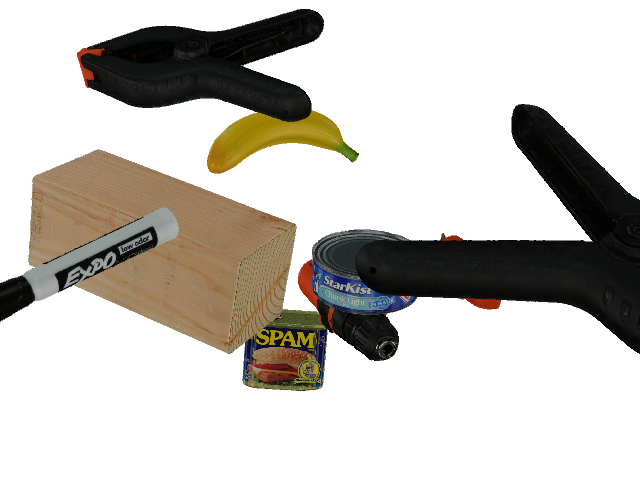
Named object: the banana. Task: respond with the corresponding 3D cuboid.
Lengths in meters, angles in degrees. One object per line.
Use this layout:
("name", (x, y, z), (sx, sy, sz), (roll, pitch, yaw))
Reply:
("banana", (-0.046, -0.108, 1.114), (0.197, 0.037, 0.070), (-10, 50, -39))

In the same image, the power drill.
("power drill", (0.089, 0.055, 1.097), (0.187, 0.057, 0.185), (-11, 27, -21))

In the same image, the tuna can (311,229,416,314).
("tuna can", (0.036, 0.024, 0.829), (0.086, 0.034, 0.086), (1, 25, -1))

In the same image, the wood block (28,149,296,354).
("wood block", (-0.136, 0.005, 0.902), (0.206, 0.090, 0.090), (21, 28, 21))

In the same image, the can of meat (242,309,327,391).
("can of meat", (-0.042, 0.130, 1.266), (0.102, 0.084, 0.057), (4, 13, -2))

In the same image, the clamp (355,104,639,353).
("clamp", (0.132, 0.012, 0.487), (0.210, 0.036, 0.164), (31, 49, 31))

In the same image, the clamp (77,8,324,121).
("clamp", (-0.077, -0.127, 0.737), (0.171, 0.039, 0.120), (7, 36, 11))

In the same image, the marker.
("marker", (-0.131, 0.013, 0.579), (0.120, 0.020, 0.020), (-28, 16, -33))
